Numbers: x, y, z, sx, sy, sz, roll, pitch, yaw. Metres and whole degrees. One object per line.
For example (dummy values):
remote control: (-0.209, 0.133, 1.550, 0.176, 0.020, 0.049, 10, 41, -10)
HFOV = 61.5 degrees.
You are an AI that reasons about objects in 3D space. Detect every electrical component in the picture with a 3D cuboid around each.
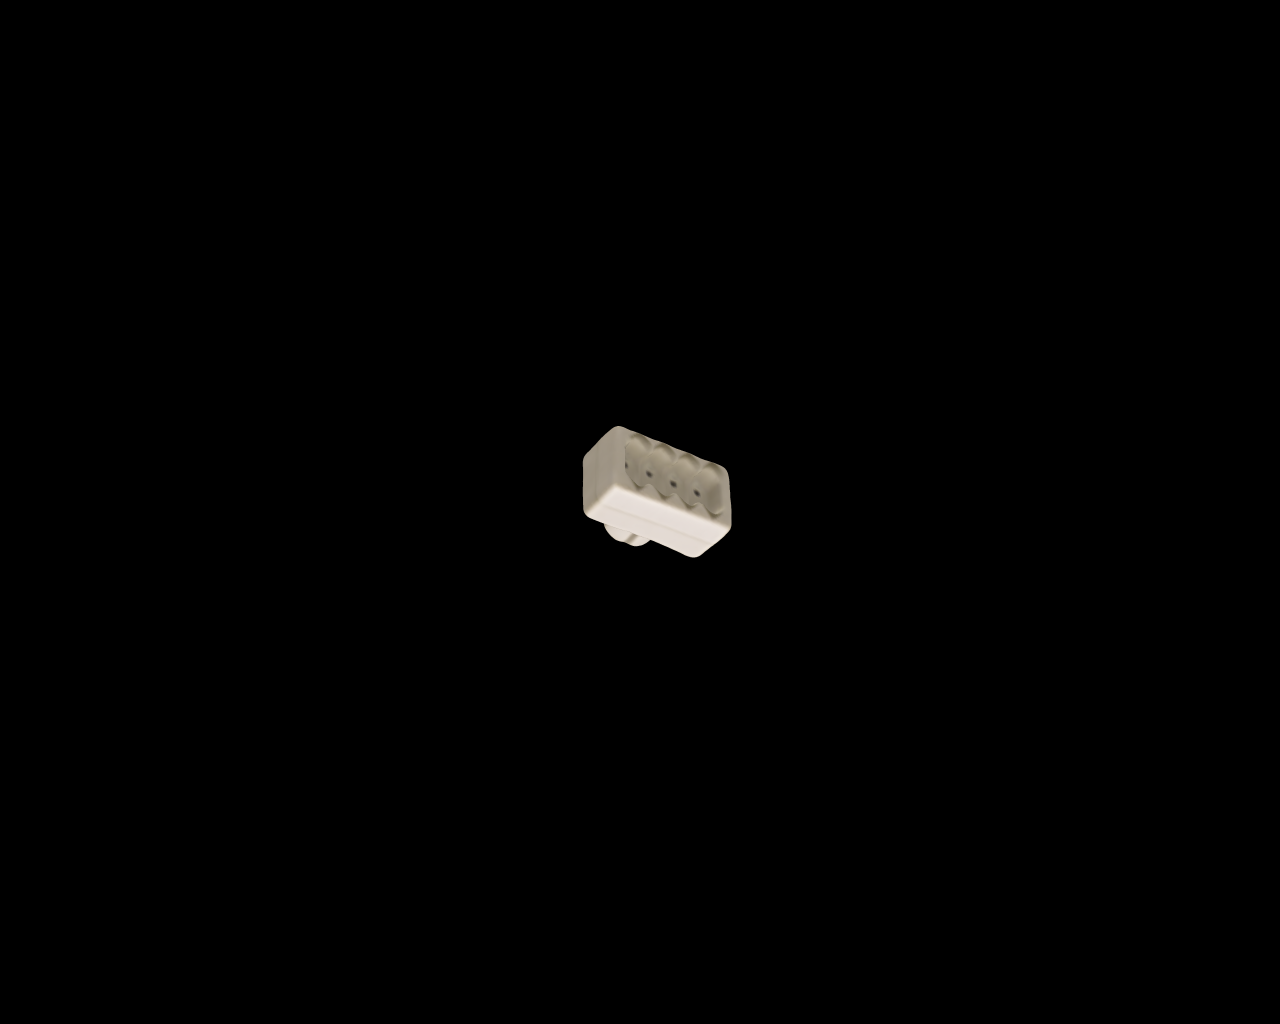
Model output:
electrical component: (0.001, -0.003, 0.650, 0.083, 0.047, 0.075, 21, -40, -26)
